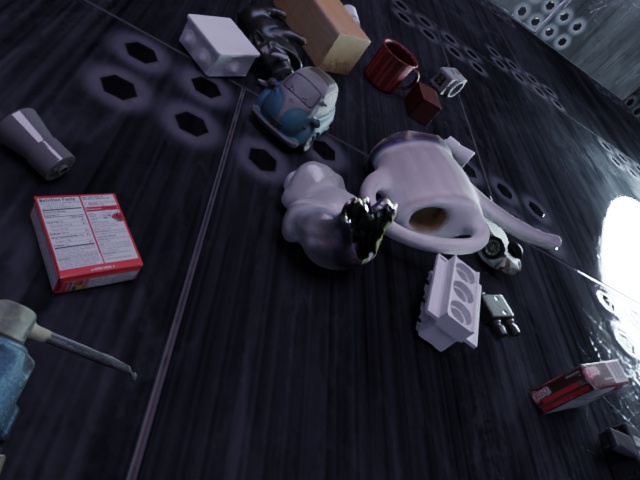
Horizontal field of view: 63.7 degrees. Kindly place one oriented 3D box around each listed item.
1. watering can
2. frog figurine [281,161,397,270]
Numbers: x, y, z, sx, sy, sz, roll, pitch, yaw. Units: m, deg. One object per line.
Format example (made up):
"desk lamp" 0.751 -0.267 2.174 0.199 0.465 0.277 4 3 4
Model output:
"watering can" 0.211 -0.067 0.826 0.347 0.101 0.229 4 49 -23
"frog figurine" 0.002 -0.033 0.658 0.161 0.120 0.139 22 33 38
